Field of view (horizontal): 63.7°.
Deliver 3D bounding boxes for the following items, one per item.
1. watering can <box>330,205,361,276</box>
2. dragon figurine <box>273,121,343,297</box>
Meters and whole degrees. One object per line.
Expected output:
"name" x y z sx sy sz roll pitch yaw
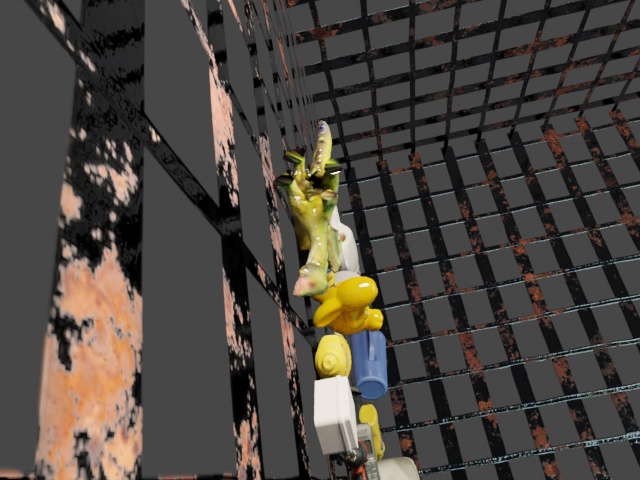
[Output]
"watering can" 0.064 0.007 1.699 0.104 0.355 0.220 -11 -60 5
"dragon figurine" 0.003 -0.051 1.018 0.122 0.420 0.237 -2 -54 14
